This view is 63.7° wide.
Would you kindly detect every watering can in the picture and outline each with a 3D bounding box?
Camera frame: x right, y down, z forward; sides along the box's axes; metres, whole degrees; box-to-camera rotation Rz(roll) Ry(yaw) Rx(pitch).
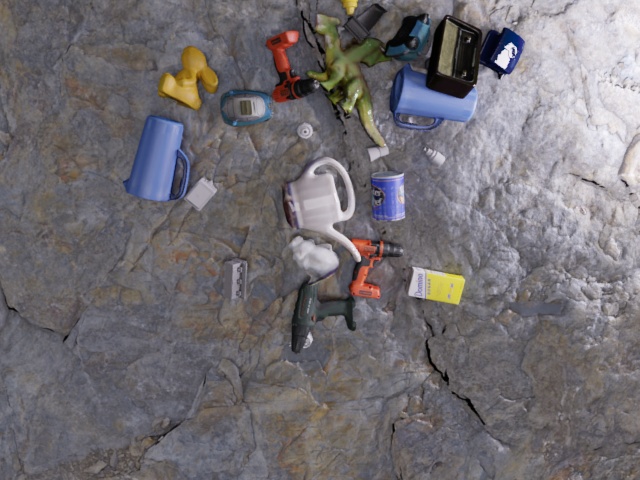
[{"bbox_3d":[0.005,-0.081,1.603,0.224,0.104,0.346,-12,97,1],"label":"watering can"}]

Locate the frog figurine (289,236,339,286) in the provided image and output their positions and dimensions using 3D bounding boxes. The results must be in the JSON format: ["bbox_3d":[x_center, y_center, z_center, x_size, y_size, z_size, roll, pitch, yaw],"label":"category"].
[{"bbox_3d":[-0.018,0.049,1.636,0.139,0.121,0.159,-31,96,-29],"label":"frog figurine"}]

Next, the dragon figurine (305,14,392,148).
[{"bbox_3d":[0.117,-0.493,1.528,0.407,0.123,0.243,43,90,-12],"label":"dragon figurine"}]
